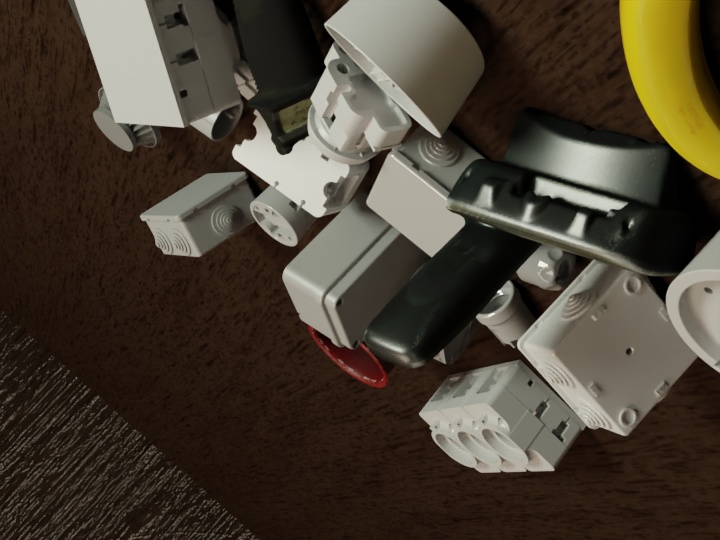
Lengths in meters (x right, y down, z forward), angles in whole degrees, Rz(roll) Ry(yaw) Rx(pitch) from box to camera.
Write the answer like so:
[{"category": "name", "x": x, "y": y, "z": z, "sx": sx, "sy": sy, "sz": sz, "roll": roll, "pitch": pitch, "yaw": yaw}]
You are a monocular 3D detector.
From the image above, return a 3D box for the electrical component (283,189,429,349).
[{"category": "electrical component", "x": 0.000, "y": 0.000, "z": 0.892, "sx": 0.057, "sy": 0.113, "sz": 0.078, "roll": 30, "pitch": 156, "yaw": 33}]

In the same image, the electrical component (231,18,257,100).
[{"category": "electrical component", "x": -0.082, "y": -0.160, "z": 0.816, "sx": 0.055, "sy": 0.048, "sz": 0.066, "roll": 41, "pitch": 160, "yaw": -21}]

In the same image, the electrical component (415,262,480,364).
[{"category": "electrical component", "x": 0.066, "y": 0.035, "z": 0.897, "sx": 0.051, "sy": 0.080, "sz": 0.080, "roll": 24, "pitch": 153, "yaw": 25}]

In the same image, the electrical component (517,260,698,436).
[{"category": "electrical component", "x": 0.172, "y": 0.053, "z": 0.734, "sx": 0.099, "sy": 0.099, "sz": 0.048, "roll": 47, "pitch": 169, "yaw": -15}]

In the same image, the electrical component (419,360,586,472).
[{"category": "electrical component", "x": 0.129, "y": 0.145, "z": 1.021, "sx": 0.089, "sy": 0.061, "sz": 0.150, "roll": 44, "pitch": 158, "yaw": -8}]

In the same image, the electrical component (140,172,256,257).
[{"category": "electrical component", "x": -0.155, "y": -0.054, "z": 1.062, "sx": 0.100, "sy": 0.100, "sz": 0.048, "roll": 5, "pitch": 126, "yaw": 55}]

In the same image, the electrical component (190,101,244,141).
[{"category": "electrical component", "x": -0.146, "y": -0.152, "z": 0.937, "sx": 0.081, "sy": 0.043, "sz": 0.043, "roll": 35, "pitch": 157, "yaw": 13}]

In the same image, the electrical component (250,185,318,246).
[{"category": "electrical component", "x": -0.064, "y": -0.057, "z": 0.974, "sx": 0.055, "sy": 0.047, "sz": 0.055, "roll": 34, "pitch": 157, "yaw": 17}]

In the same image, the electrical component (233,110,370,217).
[{"category": "electrical component", "x": -0.044, "y": -0.088, "z": 0.851, "sx": 0.089, "sy": 0.050, "sz": 0.056, "roll": 36, "pitch": -161, "yaw": 11}]

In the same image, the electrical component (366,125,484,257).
[{"category": "electrical component", "x": 0.060, "y": -0.054, "z": 0.779, "sx": 0.100, "sy": 0.048, "sz": 0.099, "roll": 39, "pitch": 158, "yaw": 5}]

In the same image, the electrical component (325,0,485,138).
[{"category": "electrical component", "x": 0.026, "y": -0.130, "z": 0.662, "sx": 0.099, "sy": 0.064, "sz": 0.099, "roll": 38, "pitch": 170, "yaw": 8}]

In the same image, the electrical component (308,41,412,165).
[{"category": "electrical component", "x": -0.002, "y": -0.109, "z": 0.734, "sx": 0.078, "sy": 0.058, "sz": 0.057, "roll": 62, "pitch": 146, "yaw": 19}]

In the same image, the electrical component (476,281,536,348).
[{"category": "electrical component", "x": 0.118, "y": 0.036, "z": 0.868, "sx": 0.040, "sy": 0.040, "sz": 0.046, "roll": 11, "pitch": 150, "yaw": 51}]

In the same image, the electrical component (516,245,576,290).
[{"category": "electrical component", "x": 0.125, "y": -0.008, "z": 0.781, "sx": 0.061, "sy": 0.035, "sz": 0.035, "roll": 21, "pitch": 151, "yaw": 45}]

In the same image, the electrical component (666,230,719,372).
[{"category": "electrical component", "x": 0.238, "y": 0.018, "z": 0.610, "sx": 0.108, "sy": 0.060, "sz": 0.108, "roll": 34, "pitch": 157, "yaw": 17}]

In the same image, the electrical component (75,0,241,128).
[{"category": "electrical component", "x": -0.155, "y": -0.202, "z": 0.768, "sx": 0.105, "sy": 0.060, "sz": 0.186, "roll": 12, "pitch": 124, "yaw": 50}]
